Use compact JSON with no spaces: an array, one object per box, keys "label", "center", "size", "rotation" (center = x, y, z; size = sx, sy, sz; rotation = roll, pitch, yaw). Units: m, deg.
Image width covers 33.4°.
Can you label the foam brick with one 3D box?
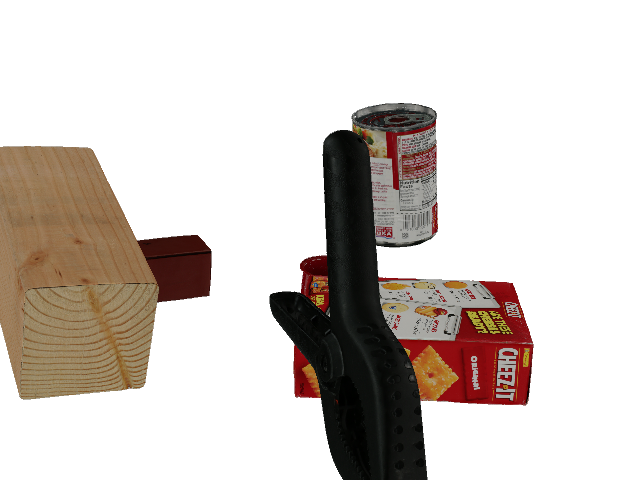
[{"label":"foam brick","center":[-0.156,0.029,1.103],"size":[0.078,0.051,0.053],"rotation":[-6,21,-20]}]

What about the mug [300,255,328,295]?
[{"label":"mug","center":[0.023,0.079,1.513],"size":[0.117,0.081,0.093],"rotation":[17,23,27]}]

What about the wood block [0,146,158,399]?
[{"label":"wood block","center":[-0.194,0.015,0.793],"size":[0.090,0.091,0.206],"rotation":[-2,31,-25]}]

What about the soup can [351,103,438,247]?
[{"label":"soup can","center":[0.062,-0.053,0.867],"size":[0.068,0.102,0.068],"rotation":[-3,23,1]}]

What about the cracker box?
[{"label":"cracker box","center":[0.086,0.095,1.032],"size":[0.213,0.072,0.164],"rotation":[2,18,3]}]

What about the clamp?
[{"label":"clamp","center":[0.019,0.056,0.580],"size":[0.036,0.210,0.165],"rotation":[-3,-44,-19]}]
